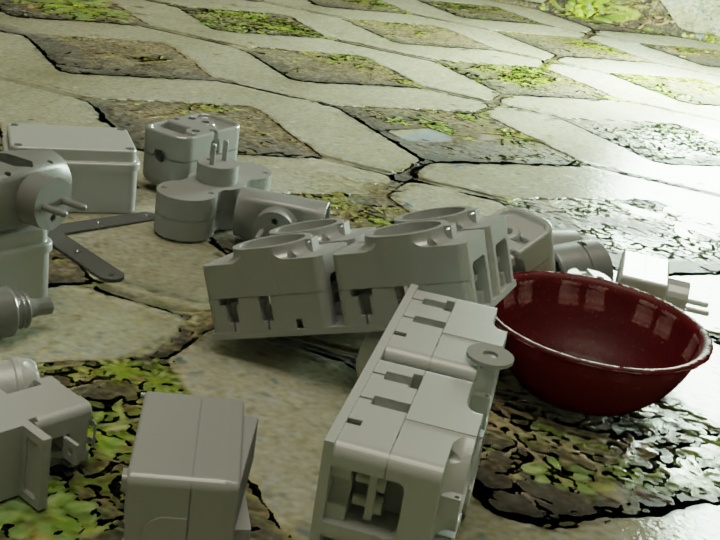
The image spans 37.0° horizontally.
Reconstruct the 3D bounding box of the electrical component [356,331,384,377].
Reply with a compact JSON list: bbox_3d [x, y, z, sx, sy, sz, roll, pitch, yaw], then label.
[{"bbox_3d":[0.030,0.071,0.685,0.077,0.043,0.079,23,26,31],"label":"electrical component"}]

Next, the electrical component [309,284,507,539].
[{"bbox_3d":[0.029,0.094,0.547,0.060,0.105,0.186,13,23,10],"label":"electrical component"}]

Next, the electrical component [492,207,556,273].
[{"bbox_3d":[0.106,0.002,0.839,0.095,0.059,0.054,-33,40,-26],"label":"electrical component"}]

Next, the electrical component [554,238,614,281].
[{"bbox_3d":[0.174,0.003,0.892,0.047,0.055,0.055,-6,26,-24],"label":"electrical component"}]

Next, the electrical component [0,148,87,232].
[{"bbox_3d":[-0.223,-0.050,0.729,0.079,0.043,0.077,18,24,22],"label":"electrical component"}]

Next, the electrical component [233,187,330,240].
[{"bbox_3d":[-0.070,-0.037,0.910,0.077,0.044,0.079,11,22,4],"label":"electrical component"}]

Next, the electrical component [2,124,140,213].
[{"bbox_3d":[-0.257,-0.091,0.955,0.113,0.057,0.078,0,24,-21],"label":"electrical component"}]

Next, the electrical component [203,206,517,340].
[{"bbox_3d":[0.000,0.000,0.734,0.186,0.060,0.105,-5,11,23],"label":"electrical component"}]

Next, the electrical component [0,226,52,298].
[{"bbox_3d":[-0.279,-0.006,0.741,0.078,0.057,0.113,26,28,36],"label":"electrical component"}]

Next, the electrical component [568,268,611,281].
[{"bbox_3d":[0.175,0.026,0.845,0.040,0.046,0.040,7,22,-3],"label":"electrical component"}]

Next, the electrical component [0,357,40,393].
[{"bbox_3d":[-0.214,0.070,0.610,0.061,0.035,0.035,-6,26,-28],"label":"electrical component"}]

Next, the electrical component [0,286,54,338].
[{"bbox_3d":[-0.232,0.027,0.707,0.061,0.035,0.035,-8,28,-41],"label":"electrical component"}]

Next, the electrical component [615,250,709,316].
[{"bbox_3d":[0.246,0.023,0.877,0.077,0.047,0.065,14,23,11],"label":"electrical component"}]

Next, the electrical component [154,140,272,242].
[{"bbox_3d":[-0.127,-0.078,0.950,0.052,0.073,0.138,19,24,23],"label":"electrical component"}]

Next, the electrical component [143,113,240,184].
[{"bbox_3d":[-0.163,-0.112,1.038,0.054,0.059,0.095,20,25,25],"label":"electrical component"}]

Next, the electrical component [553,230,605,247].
[{"bbox_3d":[0.179,-0.014,0.947,0.081,0.043,0.043,-1,24,-24],"label":"electrical component"}]

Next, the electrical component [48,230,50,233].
[{"bbox_3d":[-0.317,-0.045,0.826,0.138,0.052,0.074,-8,27,-35],"label":"electrical component"}]

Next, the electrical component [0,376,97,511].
[{"bbox_3d":[-0.180,0.087,0.572,0.081,0.042,0.064,25,24,34],"label":"electrical component"}]

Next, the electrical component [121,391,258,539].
[{"bbox_3d":[-0.084,0.104,0.537,0.061,0.061,0.096,6,22,-7],"label":"electrical component"}]
